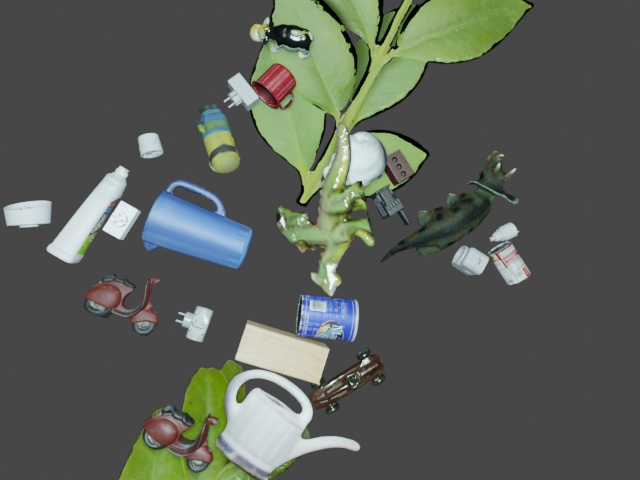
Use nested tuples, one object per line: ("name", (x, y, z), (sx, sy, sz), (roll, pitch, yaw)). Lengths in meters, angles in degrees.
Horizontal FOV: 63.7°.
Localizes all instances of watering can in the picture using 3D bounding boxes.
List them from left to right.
("watering can", (-0.092, 0.465, 1.219), (0.347, 0.103, 0.226), (38, 81, -2))

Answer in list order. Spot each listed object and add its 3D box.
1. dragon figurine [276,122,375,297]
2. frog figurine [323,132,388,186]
("dragon figurine", (0.004, -0.065, 1.282), (0.242, 0.123, 0.409), (-14, 94, 9))
("frog figurine", (0.086, -0.203, 1.323), (0.160, 0.123, 0.136), (-16, 106, -21))
